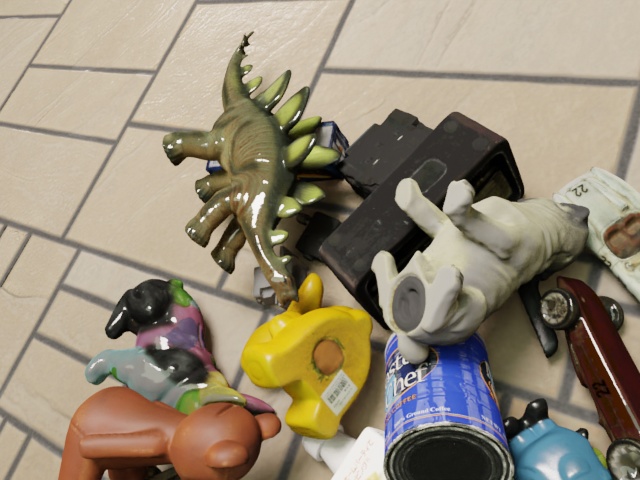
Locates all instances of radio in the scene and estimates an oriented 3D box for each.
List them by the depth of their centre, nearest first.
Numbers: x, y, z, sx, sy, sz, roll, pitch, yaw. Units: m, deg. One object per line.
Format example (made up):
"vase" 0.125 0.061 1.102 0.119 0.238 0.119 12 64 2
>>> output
"radio" 0.114 -0.020 0.590 0.229 0.131 0.073 -46 53 -2

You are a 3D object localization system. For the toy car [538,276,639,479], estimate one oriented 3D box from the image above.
"toy car" 0.257 0.125 0.475 0.053 0.089 0.202 -50 43 42

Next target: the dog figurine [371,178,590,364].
"dog figurine" 0.160 0.034 0.495 0.121 0.190 0.172 38 113 62

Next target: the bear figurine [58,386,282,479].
"bear figurine" -0.145 0.213 0.527 0.196 0.120 0.131 9 96 15

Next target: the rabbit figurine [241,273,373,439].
"rabbit figurine" -0.029 0.116 0.596 0.173 0.121 0.162 -19 33 56

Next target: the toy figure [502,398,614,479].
"toy figure" 0.222 0.226 0.445 0.082 0.089 0.180 -44 45 16

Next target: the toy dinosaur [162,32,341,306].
"toy dinosaur" -0.089 -0.120 0.689 0.199 0.105 0.472 -27 54 5

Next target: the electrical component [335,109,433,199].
"electrical component" 0.088 -0.099 0.670 0.115 0.058 0.134 -43 36 -3

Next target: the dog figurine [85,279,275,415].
"dog figurine" -0.155 0.151 0.654 0.219 0.108 0.191 10 67 25

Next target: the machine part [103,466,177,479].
"machine part" -0.264 0.329 0.630 0.243 0.079 0.079 -27 56 10

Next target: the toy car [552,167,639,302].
"toy car" 0.313 0.011 0.523 0.073 0.056 0.202 -35 55 6

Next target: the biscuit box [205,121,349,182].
"biscuit box" -0.063 -0.118 0.769 0.203 0.062 0.059 -1 65 26

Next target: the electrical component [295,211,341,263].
"electrical component" -0.001 -0.002 0.704 0.094 0.021 0.063 26 79 33
